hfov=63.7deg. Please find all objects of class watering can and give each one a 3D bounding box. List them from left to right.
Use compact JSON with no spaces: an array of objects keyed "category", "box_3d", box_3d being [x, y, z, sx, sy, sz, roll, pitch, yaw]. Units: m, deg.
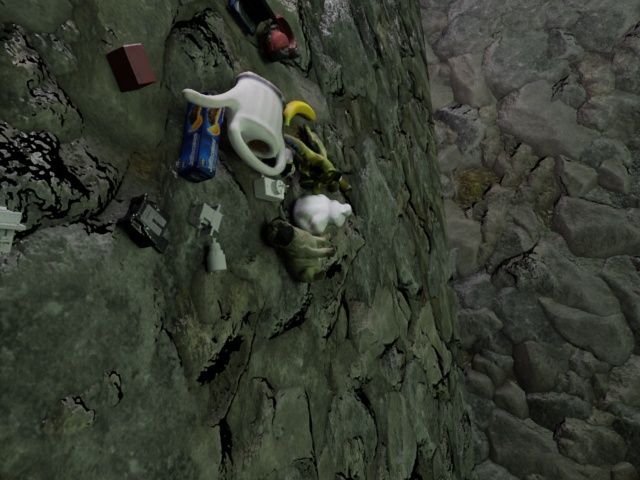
[{"category":"watering can","box_3d":[-0.172,-0.293,1.177,0.342,0.103,0.229,42,43,-49]}]

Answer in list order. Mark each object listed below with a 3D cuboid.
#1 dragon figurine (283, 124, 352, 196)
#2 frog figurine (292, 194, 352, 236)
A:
[{"category":"dragon figurine","box_3d":[-0.021,-0.254,1.566,0.403,0.121,0.248,51,16,-47]},{"category":"frog figurine","box_3d":[0.004,-0.074,1.470,0.120,0.158,0.141,59,34,-31]}]
